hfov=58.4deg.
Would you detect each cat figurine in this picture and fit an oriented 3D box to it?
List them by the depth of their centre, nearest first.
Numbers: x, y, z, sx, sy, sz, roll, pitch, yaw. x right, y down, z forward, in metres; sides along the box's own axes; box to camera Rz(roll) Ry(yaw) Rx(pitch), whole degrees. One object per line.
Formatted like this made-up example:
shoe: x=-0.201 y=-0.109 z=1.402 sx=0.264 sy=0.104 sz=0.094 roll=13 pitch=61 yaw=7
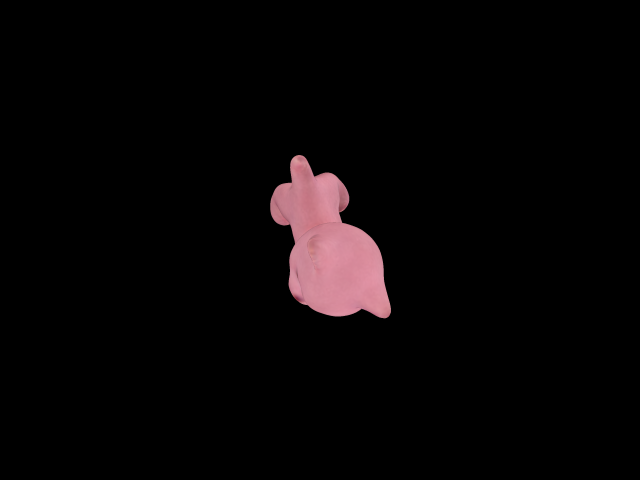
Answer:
cat figurine: x=0.004 y=0.001 z=0.400 sx=0.067 sy=0.118 sz=0.128 roll=-18 pitch=79 yaw=-3
